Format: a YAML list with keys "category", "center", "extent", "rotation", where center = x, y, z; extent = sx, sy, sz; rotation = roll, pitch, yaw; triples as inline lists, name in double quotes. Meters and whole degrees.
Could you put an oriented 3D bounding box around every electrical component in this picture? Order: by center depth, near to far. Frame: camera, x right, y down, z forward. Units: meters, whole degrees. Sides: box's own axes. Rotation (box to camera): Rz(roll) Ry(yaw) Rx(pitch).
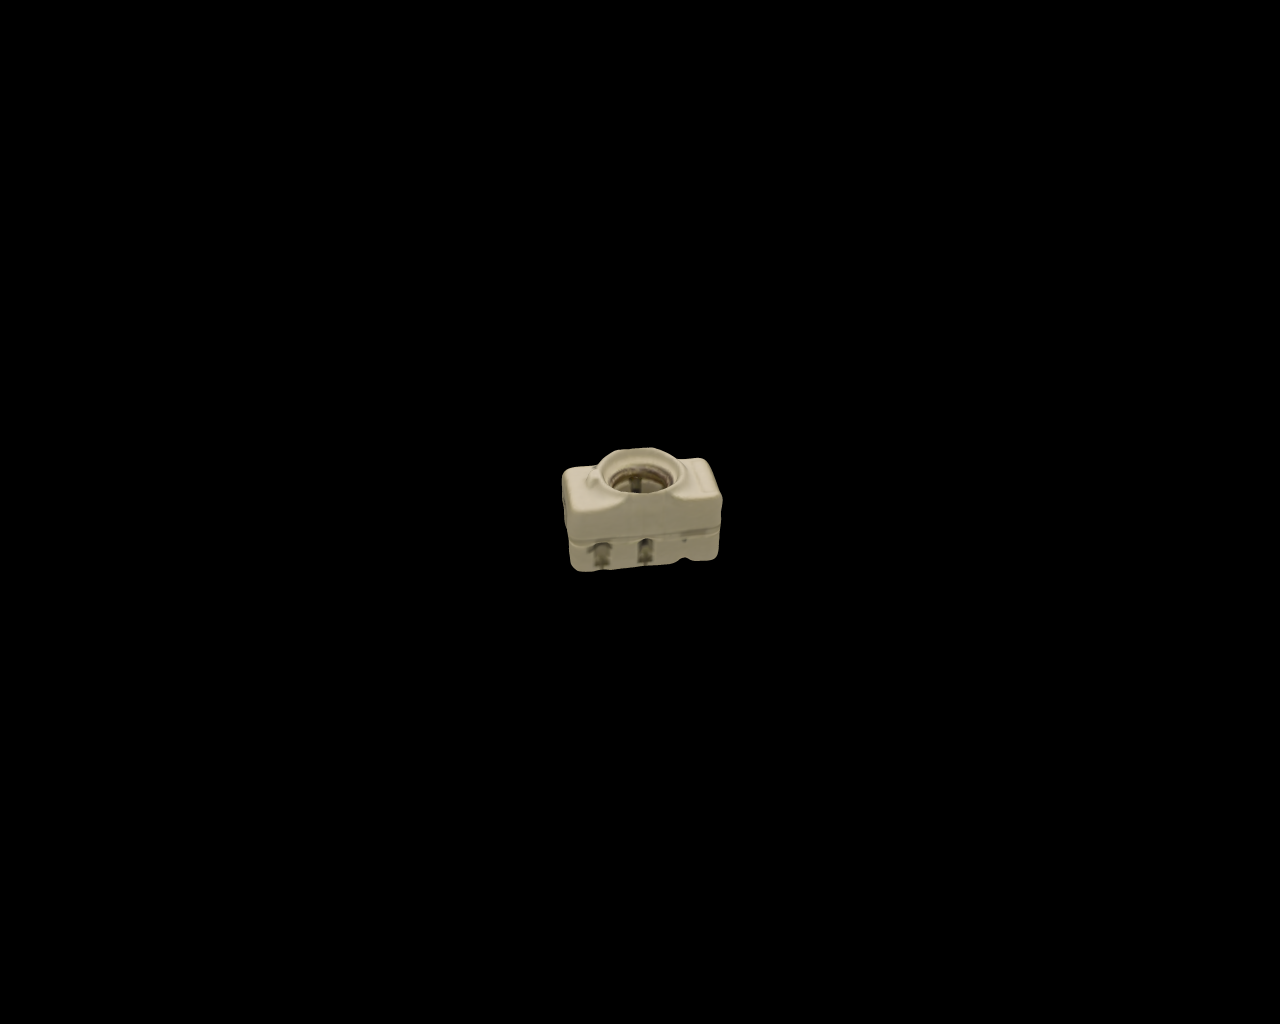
- category: "electrical component"
  center: [0.001, -0.003, 0.650]
  extent: [0.089, 0.055, 0.050]
  rotation: [-5, 36, -7]
